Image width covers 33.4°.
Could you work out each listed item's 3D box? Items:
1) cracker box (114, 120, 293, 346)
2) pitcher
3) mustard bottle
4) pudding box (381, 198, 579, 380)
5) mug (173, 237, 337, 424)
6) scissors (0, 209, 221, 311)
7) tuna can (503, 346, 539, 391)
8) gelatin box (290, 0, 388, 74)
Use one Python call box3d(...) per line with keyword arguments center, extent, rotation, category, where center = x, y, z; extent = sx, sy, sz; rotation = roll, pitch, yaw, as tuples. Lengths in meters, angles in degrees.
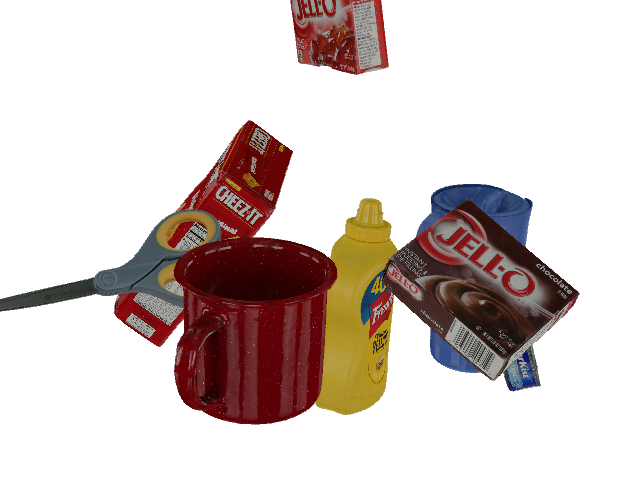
box3d(center=(-0.127, -0.011, 1.159), extent=(0.072, 0.214, 0.164), rotation=(36, 24, -12), category="cracker box")
box3d(center=(0.201, 0.054, 1.444), extent=(0.149, 0.243, 0.145), rotation=(4, 21, 6), category="pitcher")
box3d(center=(0.036, 0.055, 0.975), extent=(0.058, 0.192, 0.096), rotation=(13, 19, 25), category="mustard bottle")
box3d(center=(0.115, 0.034, 0.773), extent=(0.089, 0.113, 0.039), rotation=(-36, -20, -30), category="pudding box")
box3d(center=(-0.044, 0.057, 0.610), extent=(0.093, 0.081, 0.117), rotation=(13, 25, 24), category="mug")
box3d(center=(-0.157, 0.016, 0.829), extent=(0.201, 0.096, 0.016), rotation=(2, -33, -10), category="scissors")
box3d(center=(0.210, 0.118, 1.146), extent=(0.034, 0.086, 0.086), rotation=(-14, -3, 12), category="tuna can")
box3d(center=(0.010, -0.159, 0.753), extent=(0.030, 0.073, 0.089), rotation=(-18, 22, -25), category="gelatin box")
